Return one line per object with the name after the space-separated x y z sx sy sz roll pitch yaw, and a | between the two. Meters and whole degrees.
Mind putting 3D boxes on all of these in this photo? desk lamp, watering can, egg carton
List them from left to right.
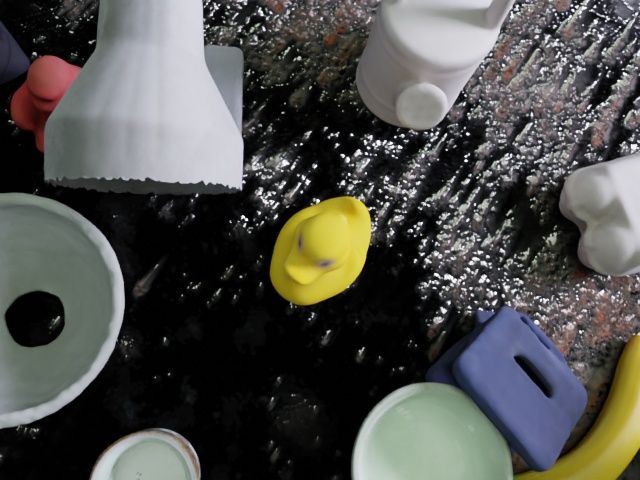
-0.113 -0.106 0.417 0.118 0.213 0.203 1 75 -7 | desk lamp
0.096 -0.171 0.471 0.101 0.194 0.173 -6 76 -9 | watering can
0.299 -0.027 0.525 0.150 0.069 0.107 -16 78 -11 | egg carton

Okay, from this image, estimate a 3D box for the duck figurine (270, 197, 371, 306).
0.004 0.002 0.471 0.077 0.086 0.105 40 74 4 | duck figurine

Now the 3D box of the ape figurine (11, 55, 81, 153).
-0.214 -0.117 0.470 0.078 0.092 0.076 20 74 -2 | ape figurine

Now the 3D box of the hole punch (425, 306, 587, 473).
0.154 0.113 0.459 0.101 0.091 0.108 -39 83 -15 | hole punch

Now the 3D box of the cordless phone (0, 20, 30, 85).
-0.315 -0.194 0.428 0.094 0.185 0.147 -42 84 -15 | cordless phone

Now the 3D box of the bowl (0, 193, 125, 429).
-0.227 0.054 0.433 0.167 0.074 0.167 2 75 -7 | bowl
